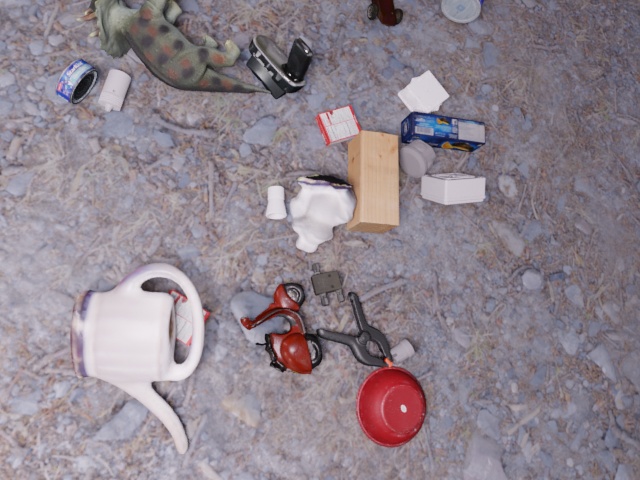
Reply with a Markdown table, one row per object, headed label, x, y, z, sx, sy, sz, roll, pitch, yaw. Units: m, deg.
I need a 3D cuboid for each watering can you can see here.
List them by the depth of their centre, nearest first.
| label | x | y | z | sx | sy | sz | roll | pitch | yaw |
| --- | --- | --- | --- | --- | --- | --- | --- | --- | --- |
| watering can | -0.319 | 0.209 | 0.899 | 0.224 | 0.346 | 0.104 | 4 | 5 | -5 |

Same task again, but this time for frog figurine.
| label | x | y | z | sx | sy | sz | roll | pitch | yaw |
| --- | --- | --- | --- | --- | --- | --- | --- | --- | --- |
| frog figurine | 0.003 | -0.055 | 1.089 | 0.137 | 0.157 | 0.124 | 5 | 18 | -11 |
